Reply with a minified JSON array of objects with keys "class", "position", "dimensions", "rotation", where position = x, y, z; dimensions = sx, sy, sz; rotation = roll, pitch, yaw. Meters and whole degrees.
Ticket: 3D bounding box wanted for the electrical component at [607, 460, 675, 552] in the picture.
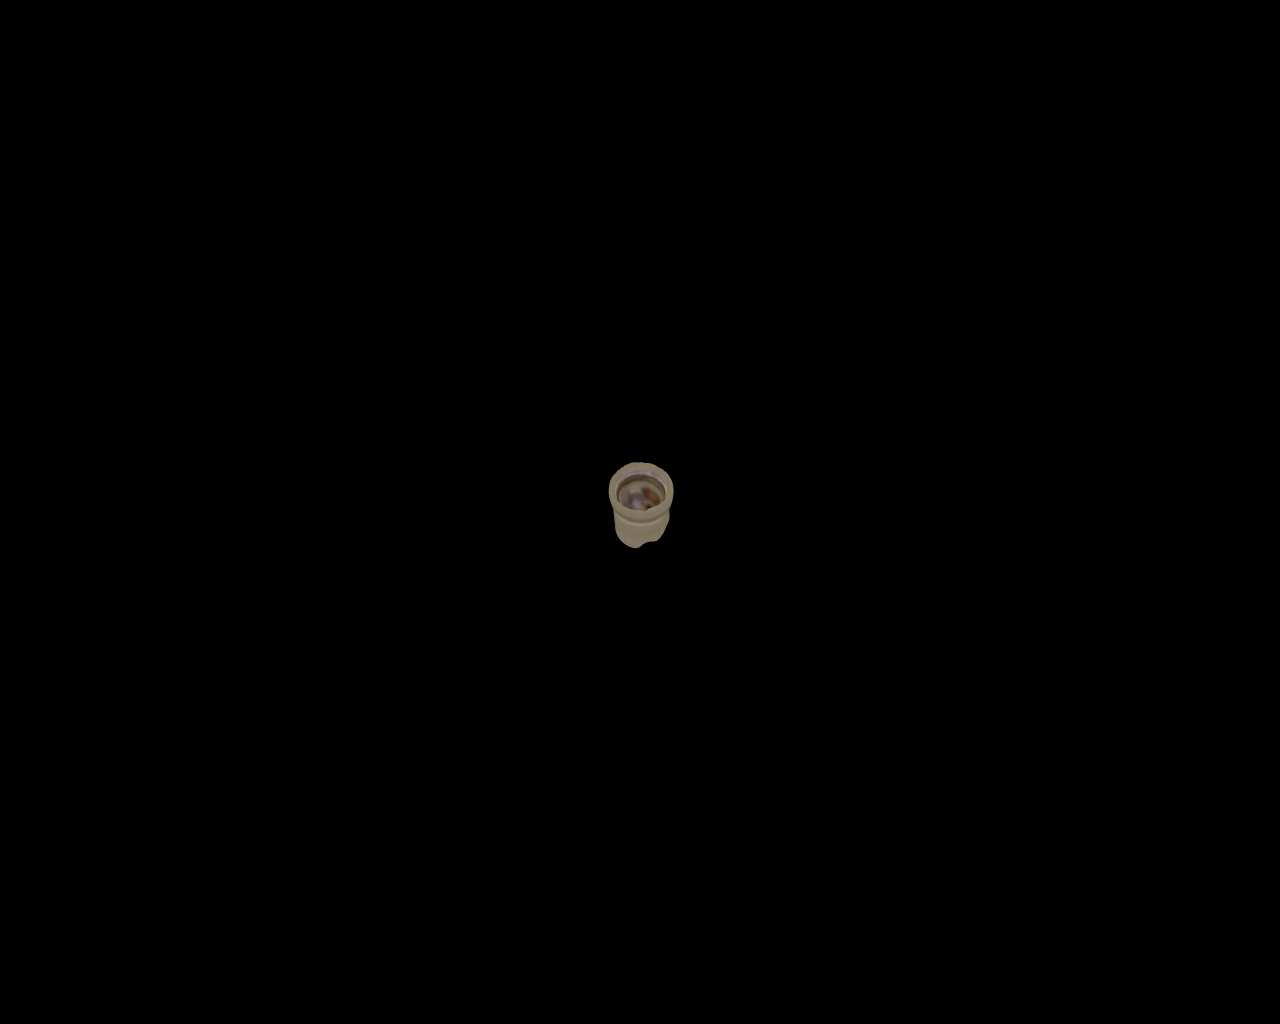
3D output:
[{"class":"electrical component","position":[0.001,-0.003,0.650],"dimensions":[0.040,0.040,0.046],"rotation":[0,-36,0]}]
